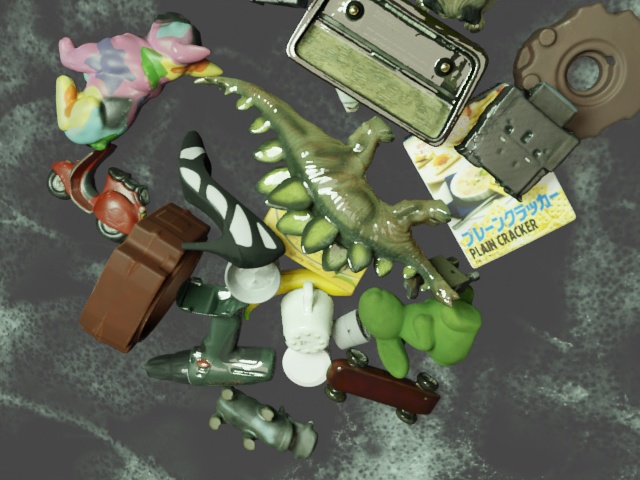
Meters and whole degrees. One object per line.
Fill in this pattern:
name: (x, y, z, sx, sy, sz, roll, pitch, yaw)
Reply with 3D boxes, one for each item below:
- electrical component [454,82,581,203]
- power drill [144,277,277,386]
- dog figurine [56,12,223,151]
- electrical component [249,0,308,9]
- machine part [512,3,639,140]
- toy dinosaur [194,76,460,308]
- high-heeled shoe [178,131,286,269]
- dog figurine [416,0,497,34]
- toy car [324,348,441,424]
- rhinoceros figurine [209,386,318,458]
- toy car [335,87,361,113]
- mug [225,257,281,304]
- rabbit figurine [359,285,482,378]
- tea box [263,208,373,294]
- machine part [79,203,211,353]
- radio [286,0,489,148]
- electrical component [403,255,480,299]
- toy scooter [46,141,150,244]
electrical component: (0.258, -0.133, 0.692, 0.115, 0.058, 0.134, 36, 106, -6)
power drill: (-0.188, 0.163, 0.879, 0.232, 0.086, 0.207, 5, 120, 2)
dog figurine: (-0.255, -0.229, 0.776, 0.219, 0.108, 0.191, -2, 83, 5)
electrical component: (-0.035, -0.357, 0.738, 0.119, 0.048, 0.074, 14, 109, 15)
machine part: (0.356, -0.223, 0.722, 0.179, 0.056, 0.179, 2, 107, 6)
toy dinosaur: (0.017, -0.084, 0.744, 0.198, 0.105, 0.471, -37, 79, -9)
high-heeled shoe: (-0.131, -0.069, 0.784, 0.145, 0.249, 0.086, -2, 150, -10)
dog figurine: (0.189, -0.340, 0.643, 0.121, 0.190, 0.172, 12, 106, 4)
toy car: (0.103, 0.239, 0.881, 0.202, 0.053, 0.089, 20, 106, -18)
rhinoceros figurine: (-0.096, 0.314, 0.916, 0.190, 0.112, 0.073, 20, 79, 15)
toy car: (0.048, -0.279, 0.742, 0.056, 0.073, 0.201, 5, 106, 3)
mug: (-0.111, 0.033, 0.831, 0.109, 0.107, 0.081, 41, 102, -14)
rabbit figurine: (0.139, 0.125, 0.827, 0.170, 0.121, 0.159, 14, 124, -1)
tea box: (-0.002, -0.002, 0.818, 0.170, 0.068, 0.098, 29, 90, 0)
machine part: (-0.257, 0.055, 0.814, 0.087, 0.201, 0.201, 33, 108, -4)
radio: (0.086, -0.229, 0.676, 0.229, 0.073, 0.131, 30, 104, -7)
electrical component: (0.170, 0.056, 0.776, 0.078, 0.102, 0.045, 41, 136, 31)
toy scooter: (-0.339, -0.089, 0.854, 0.184, 0.075, 0.135, 37, 107, 2)
